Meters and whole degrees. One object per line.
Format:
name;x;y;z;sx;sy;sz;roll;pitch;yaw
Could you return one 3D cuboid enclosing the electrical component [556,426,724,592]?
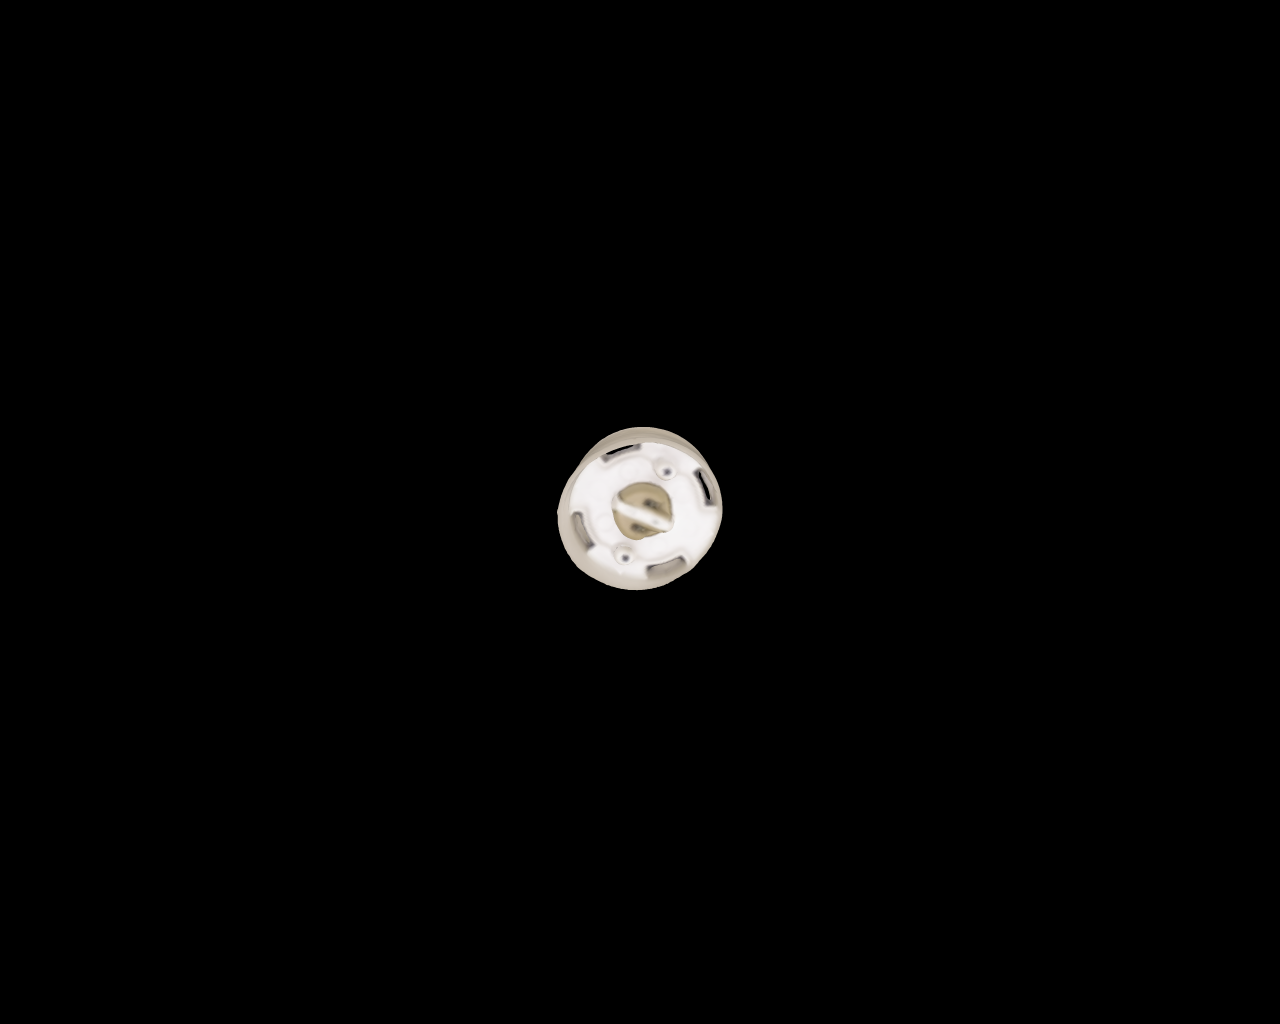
electrical component;0.001;-0.003;0.650;0.099;0.099;0.064;0;20;0
